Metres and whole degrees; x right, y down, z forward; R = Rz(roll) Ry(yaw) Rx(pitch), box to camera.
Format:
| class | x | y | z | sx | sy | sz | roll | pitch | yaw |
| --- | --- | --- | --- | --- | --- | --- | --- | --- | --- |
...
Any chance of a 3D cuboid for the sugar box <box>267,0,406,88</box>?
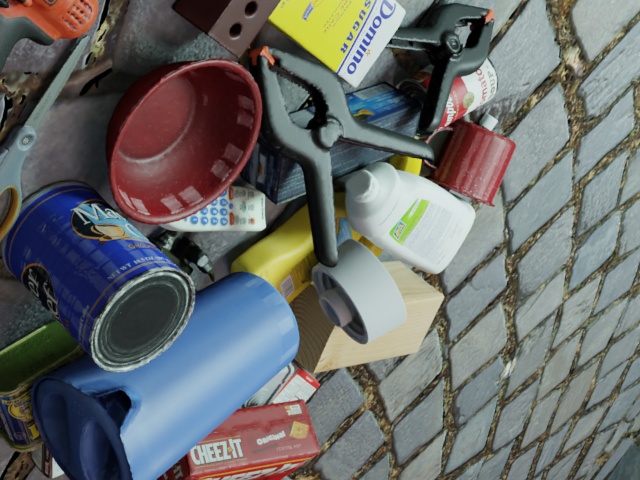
| class | x | y | z | sx | sy | sz | roll | pitch | yaw |
| --- | --- | --- | --- | --- | --- | --- | --- | --- | --- |
| sugar box | 0.008 | -0.215 | 0.986 | 0.093 | 0.048 | 0.176 | -55 | 147 | 6 |

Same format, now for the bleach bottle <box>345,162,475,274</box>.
| class | x | y | z | sx | sy | sz | roll | pitch | yaw |
| --- | --- | --- | --- | --- | --- | --- | --- | --- | --- |
| bleach bottle | 0.092 | -0.035 | 1.165 | 0.102 | 0.068 | 0.250 | -60 | 153 | 0 |

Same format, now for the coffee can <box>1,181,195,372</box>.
| class | x | y | z | sx | sy | sz | roll | pitch | yaw |
| --- | --- | --- | --- | --- | --- | --- | --- | --- | --- |
| coffee can | -0.187 | 0.029 | 0.895 | 0.102 | 0.140 | 0.103 | -32 | 143 | -28 |

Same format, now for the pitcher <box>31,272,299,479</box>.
| class | x | y | z | sx | sy | sz | roll | pitch | yaw |
| --- | --- | --- | --- | --- | --- | --- | --- | --- | --- |
| pitcher | -0.138 | 0.132 | 0.994 | 0.242 | 0.149 | 0.145 | -33 | 124 | -41 |

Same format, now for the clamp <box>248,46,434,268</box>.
| class | x | y | z | sx | sy | sz | roll | pitch | yaw |
| --- | --- | --- | --- | --- | --- | --- | --- | --- | --- |
| clamp | 0.011 | -0.102 | 1.008 | 0.164 | 0.036 | 0.210 | -40 | 110 | -22 |

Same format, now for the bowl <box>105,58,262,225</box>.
| class | x | y | z | sx | sy | sz | roll | pitch | yaw |
| --- | --- | --- | --- | --- | --- | --- | --- | --- | --- |
| bowl | -0.129 | -0.095 | 0.925 | 0.161 | 0.055 | 0.162 | -32 | 143 | -28 |

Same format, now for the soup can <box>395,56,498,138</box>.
| class | x | y | z | sx | sy | sz | roll | pitch | yaw |
| --- | --- | --- | --- | --- | --- | --- | --- | --- | --- |
| soup can | 0.139 | -0.164 | 1.180 | 0.102 | 0.069 | 0.068 | -32 | 143 | -30 |

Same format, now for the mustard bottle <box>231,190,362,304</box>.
| class | x | y | z | sx | sy | sz | roll | pitch | yaw |
| --- | --- | --- | --- | --- | --- | --- | --- | --- | --- |
| mustard bottle | -0.008 | 0.001 | 1.169 | 0.191 | 0.058 | 0.096 | -39 | 147 | -18 |

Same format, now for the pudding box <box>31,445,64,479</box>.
| class | x | y | z | sx | sy | sz | roll | pitch | yaw |
| --- | --- | --- | --- | --- | --- | --- | --- | --- | --- |
| pudding box | -0.236 | 0.181 | 1.084 | 0.113 | 0.039 | 0.090 | -24 | 139 | -39 |

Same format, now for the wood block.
| class | x | y | z | sx | sy | sz | roll | pitch | yaw |
| --- | --- | --- | --- | --- | --- | --- | --- | --- | --- |
| wood block | 0.045 | 0.089 | 1.294 | 0.205 | 0.090 | 0.091 | -3 | 124 | -49 |

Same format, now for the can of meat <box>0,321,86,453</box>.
| class | x | y | z | sx | sy | sz | roll | pitch | yaw |
| --- | --- | --- | --- | --- | --- | --- | --- | --- | --- |
| can of meat | -0.258 | 0.133 | 0.992 | 0.102 | 0.058 | 0.084 | -33 | 141 | -28 |

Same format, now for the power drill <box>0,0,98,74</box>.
| class | x | y | z | sx | sy | sz | roll | pitch | yaw |
| --- | --- | --- | --- | --- | --- | --- | --- | --- | --- |
| power drill | -0.255 | -0.142 | 0.718 | 0.187 | 0.057 | 0.184 | -51 | 148 | -1 |

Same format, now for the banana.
| class | x | y | z | sx | sy | sz | roll | pitch | yaw |
| --- | --- | --- | --- | --- | --- | --- | --- | --- | --- |
| banana | 0.079 | -0.050 | 1.244 | 0.069 | 0.037 | 0.198 | -24 | 140 | -47 |

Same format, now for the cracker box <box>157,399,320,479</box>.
| class | x | y | z | sx | sy | sz | roll | pitch | yaw |
| --- | --- | --- | --- | --- | --- | --- | --- | --- | --- |
| cracker box | -0.124 | 0.256 | 1.168 | 0.163 | 0.072 | 0.214 | -3 | 152 | -36 |

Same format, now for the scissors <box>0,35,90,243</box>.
| class | x | y | z | sx | sy | sz | roll | pitch | yaw |
| --- | --- | --- | --- | --- | --- | --- | --- | --- | --- |
| scissors | -0.250 | -0.075 | 0.831 | 0.096 | 0.016 | 0.202 | 0 | 122 | -51 |

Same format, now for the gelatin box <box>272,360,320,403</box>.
| class | x | y | z | sx | sy | sz | roll | pitch | yaw |
| --- | --- | --- | --- | --- | --- | --- | --- | --- | --- |
| gelatin box | -0.049 | 0.186 | 1.263 | 0.089 | 0.030 | 0.073 | -48 | 149 | -4 |

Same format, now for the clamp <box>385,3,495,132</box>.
| class | x | y | z | sx | sy | sz | roll | pitch | yaw |
| --- | --- | --- | --- | --- | --- | --- | --- | --- | --- |
| clamp | 0.131 | -0.189 | 1.123 | 0.171 | 0.039 | 0.120 | -29 | 102 | -32 |

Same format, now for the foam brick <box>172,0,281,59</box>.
| class | x | y | z | sx | sy | sz | roll | pitch | yaw |
| --- | --- | --- | --- | --- | --- | --- | --- | --- | --- |
| foam brick | -0.073 | -0.203 | 0.890 | 0.078 | 0.051 | 0.053 | -54 | 148 | 5 |

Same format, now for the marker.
| class | x | y | z | sx | sy | sz | roll | pitch | yaw |
| --- | --- | --- | --- | --- | --- | --- | --- | --- | --- |
| marker | 0.181 | -0.104 | 1.337 | 0.121 | 0.020 | 0.020 | -56 | 148 | 8 |

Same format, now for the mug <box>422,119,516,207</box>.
| class | x | y | z | sx | sy | sz | roll | pitch | yaw |
| --- | --- | --- | --- | --- | --- | --- | --- | --- | --- |
| mug | 0.173 | -0.099 | 1.278 | 0.117 | 0.093 | 0.081 | 21 | 97 | -17 |
